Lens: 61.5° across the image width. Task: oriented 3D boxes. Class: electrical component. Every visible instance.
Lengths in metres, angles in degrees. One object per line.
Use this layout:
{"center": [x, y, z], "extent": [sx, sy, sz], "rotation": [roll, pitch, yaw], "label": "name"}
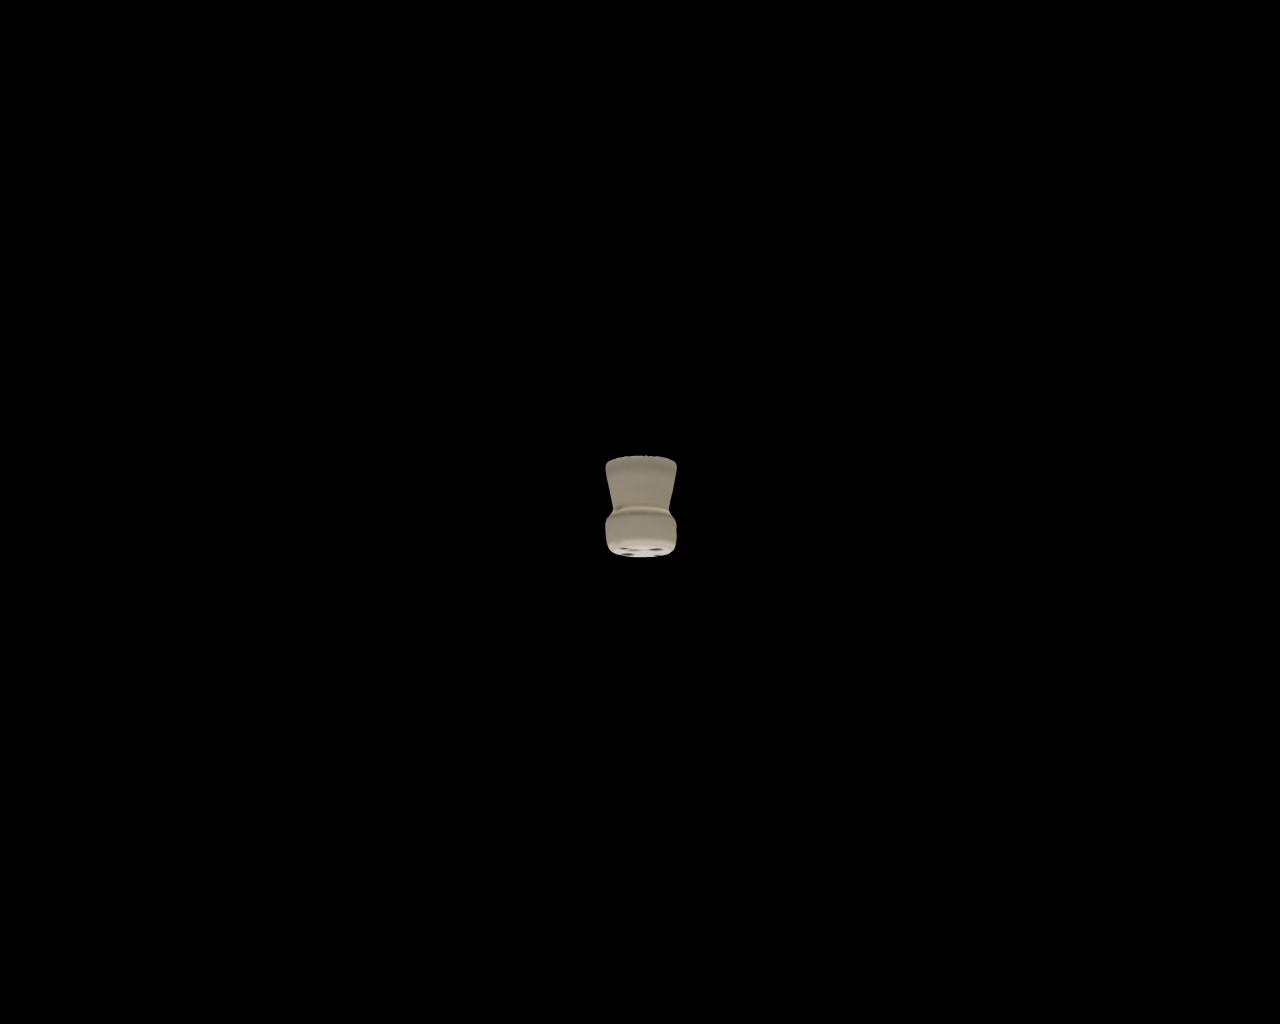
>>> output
{"center": [0.001, -0.003, 0.650], "extent": [0.045, 0.055, 0.045], "rotation": [0, -12, 0], "label": "electrical component"}
